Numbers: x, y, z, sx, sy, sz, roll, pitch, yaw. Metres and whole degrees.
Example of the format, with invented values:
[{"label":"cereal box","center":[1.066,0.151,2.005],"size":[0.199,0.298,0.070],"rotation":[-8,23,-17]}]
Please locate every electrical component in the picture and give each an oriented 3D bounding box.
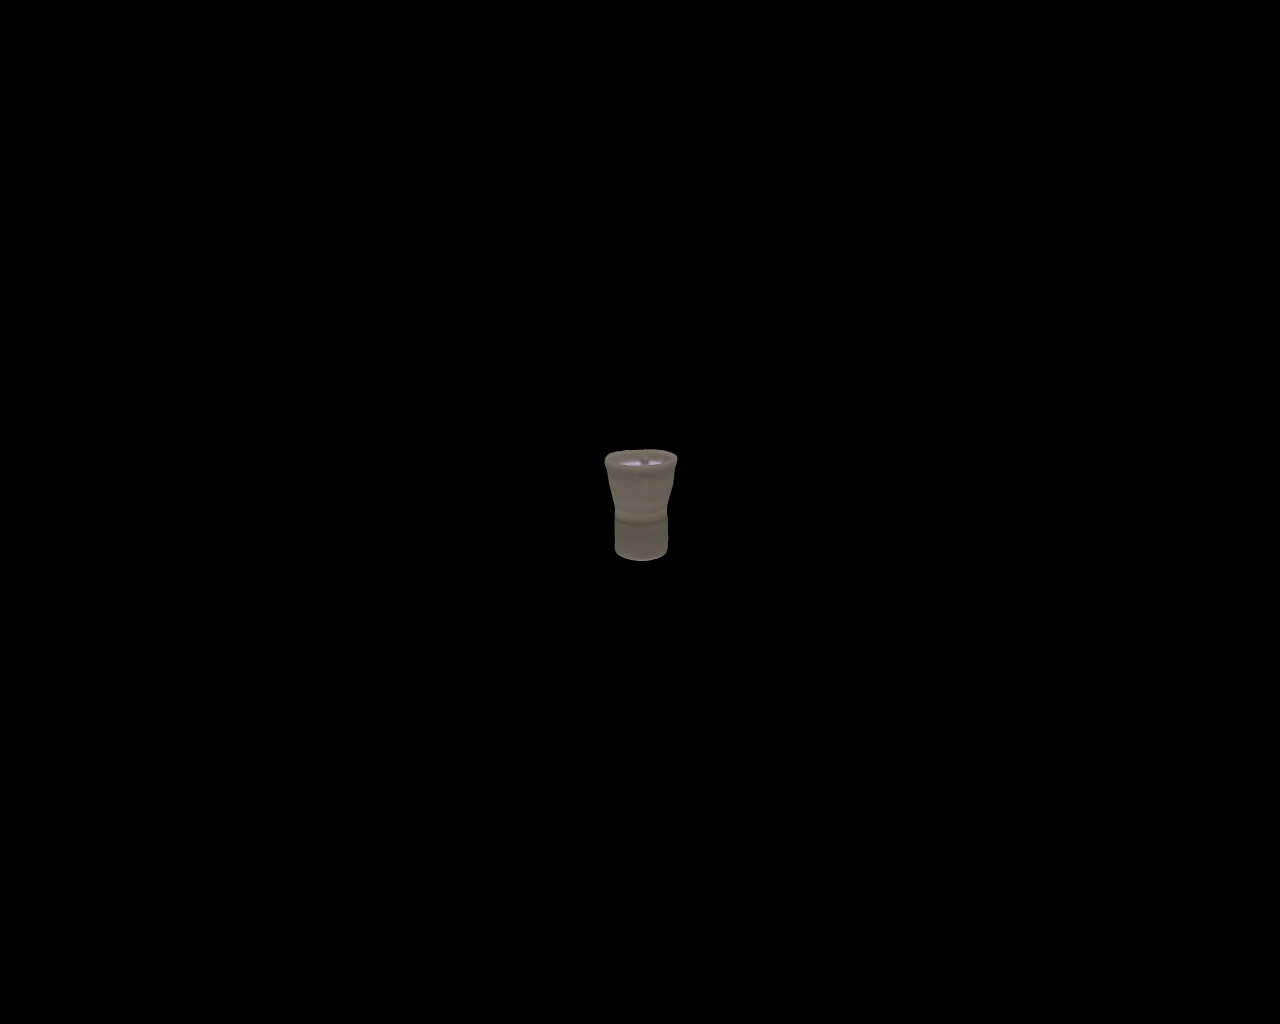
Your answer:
[{"label":"electrical component","center":[0.001,-0.003,0.650],"size":[0.044,0.065,0.044],"rotation":[0,18,0]}]
